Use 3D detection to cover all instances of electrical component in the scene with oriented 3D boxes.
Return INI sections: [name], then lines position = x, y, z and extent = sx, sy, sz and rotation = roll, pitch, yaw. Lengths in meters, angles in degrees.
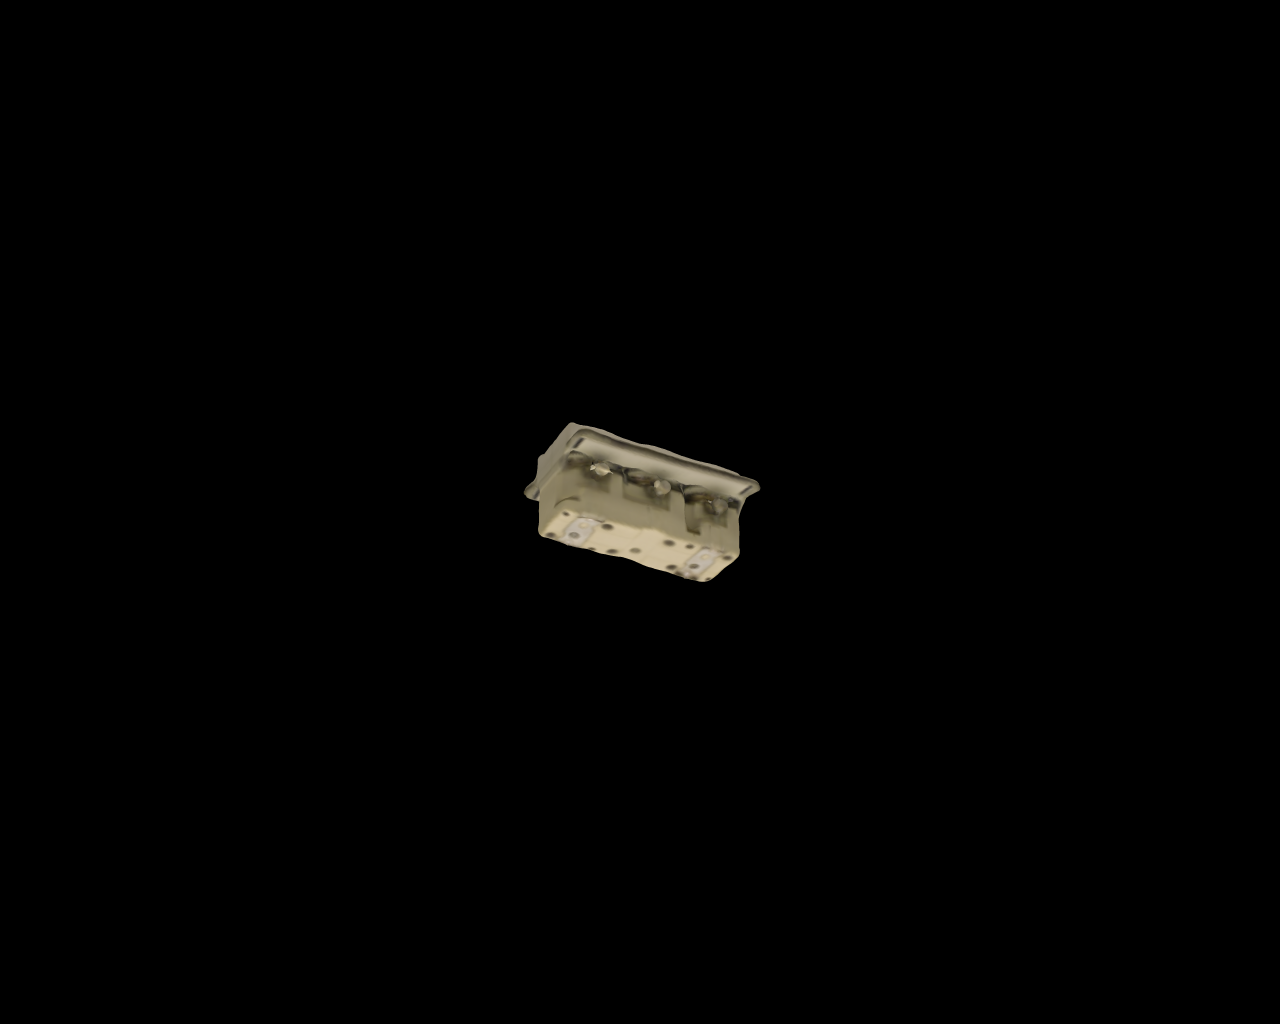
[electrical component]
position = 0.001, -0.003, 0.650
extent = 0.121, 0.063, 0.078
rotation = 17, -36, -24
